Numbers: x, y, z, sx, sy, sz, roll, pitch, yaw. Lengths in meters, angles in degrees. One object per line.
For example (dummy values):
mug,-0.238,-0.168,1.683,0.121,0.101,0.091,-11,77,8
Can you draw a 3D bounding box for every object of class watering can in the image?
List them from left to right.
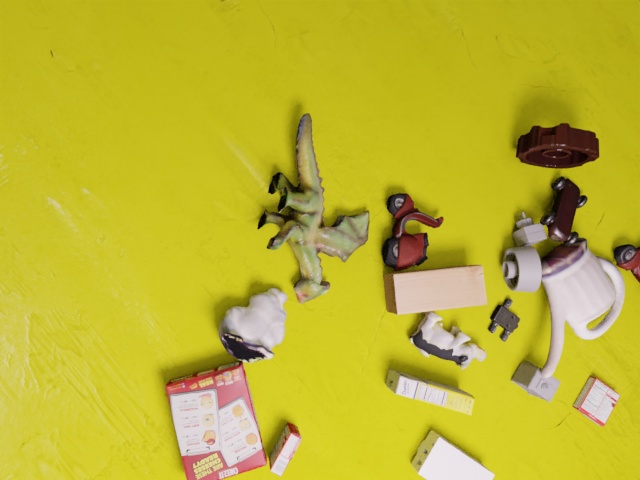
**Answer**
watering can,0.575,0.136,1.184,0.351,0.103,0.224,-33,90,-25

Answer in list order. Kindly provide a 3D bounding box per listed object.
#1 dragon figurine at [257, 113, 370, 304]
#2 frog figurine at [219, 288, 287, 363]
dragon figurine,0.004,-0.059,1.164,0.241,0.122,0.413,21,83,-22
frog figurine,-0.140,0.177,1.115,0.137,0.120,0.163,16,47,2
